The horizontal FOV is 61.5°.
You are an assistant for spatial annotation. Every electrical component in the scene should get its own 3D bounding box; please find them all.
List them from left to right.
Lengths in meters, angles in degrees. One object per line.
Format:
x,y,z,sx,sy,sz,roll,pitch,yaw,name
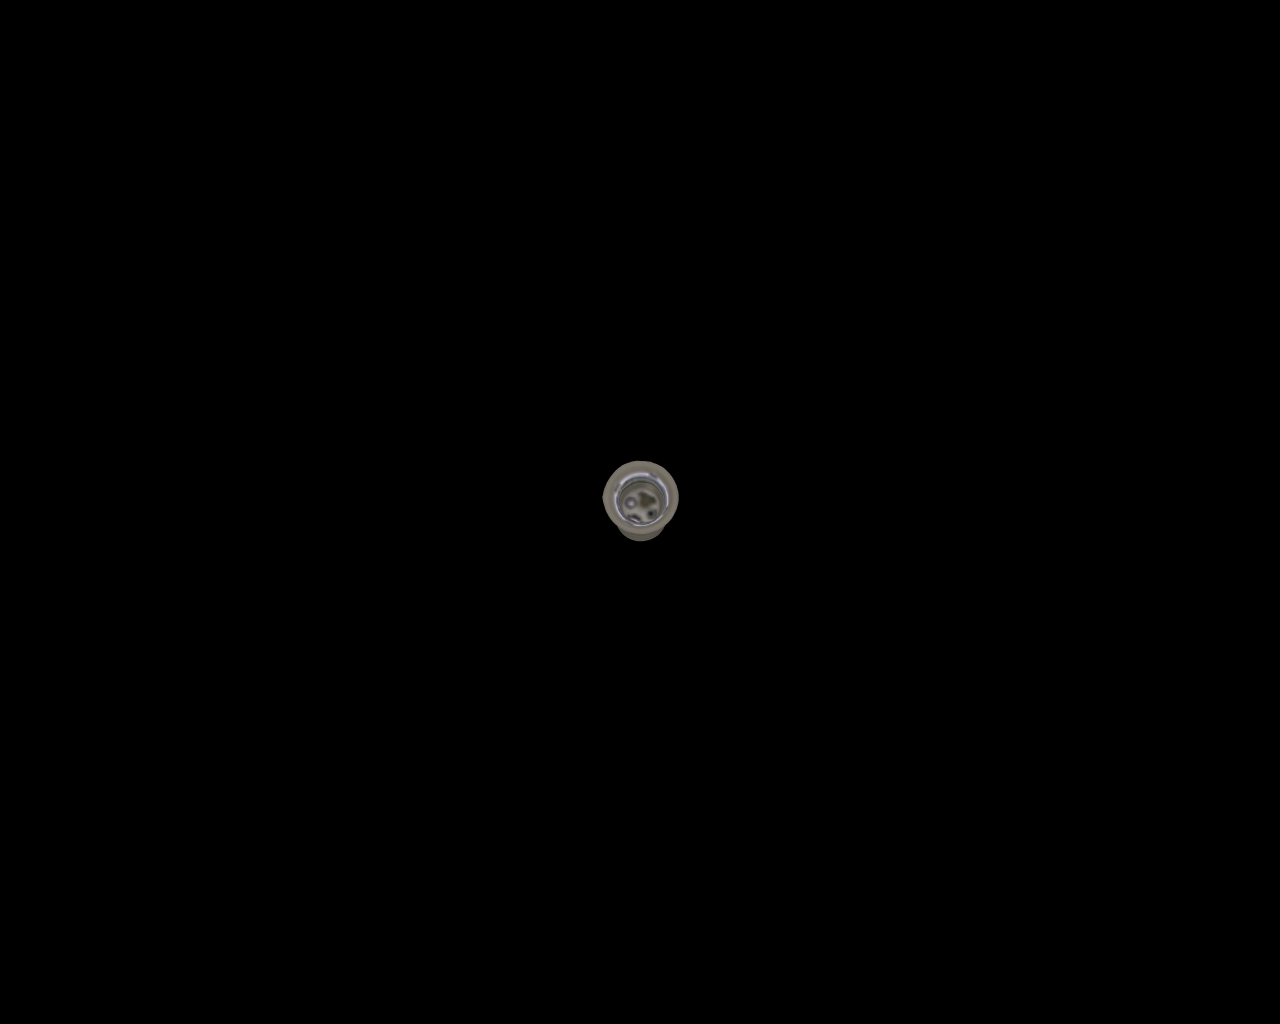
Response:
0.001,-0.003,0.650,0.044,0.044,0.065,0,-11,0,electrical component
